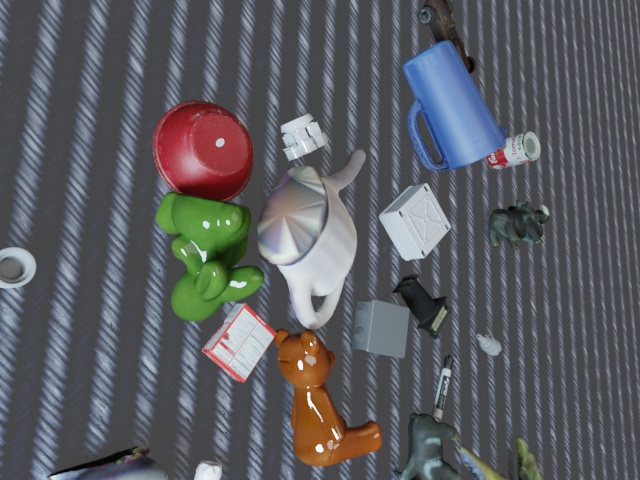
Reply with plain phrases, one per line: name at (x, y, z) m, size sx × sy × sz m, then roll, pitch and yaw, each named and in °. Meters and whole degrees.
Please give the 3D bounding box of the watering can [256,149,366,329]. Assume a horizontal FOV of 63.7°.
watering can at (0.002, -0.041, 0.812) m, size 0.220 × 0.104 × 0.354 m, roll 49°, pitch 47°, yaw -55°

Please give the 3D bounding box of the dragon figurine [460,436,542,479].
dragon figurine at (0.386, 0.501, 1.023) m, size 0.407 × 0.121 × 0.247 m, roll 65°, pitch 31°, yaw -11°

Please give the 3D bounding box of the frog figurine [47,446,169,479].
frog figurine at (-0.231, 0.332, 0.587) m, size 0.137 × 0.121 × 0.161 m, roll 2°, pitch 69°, yaw -55°
